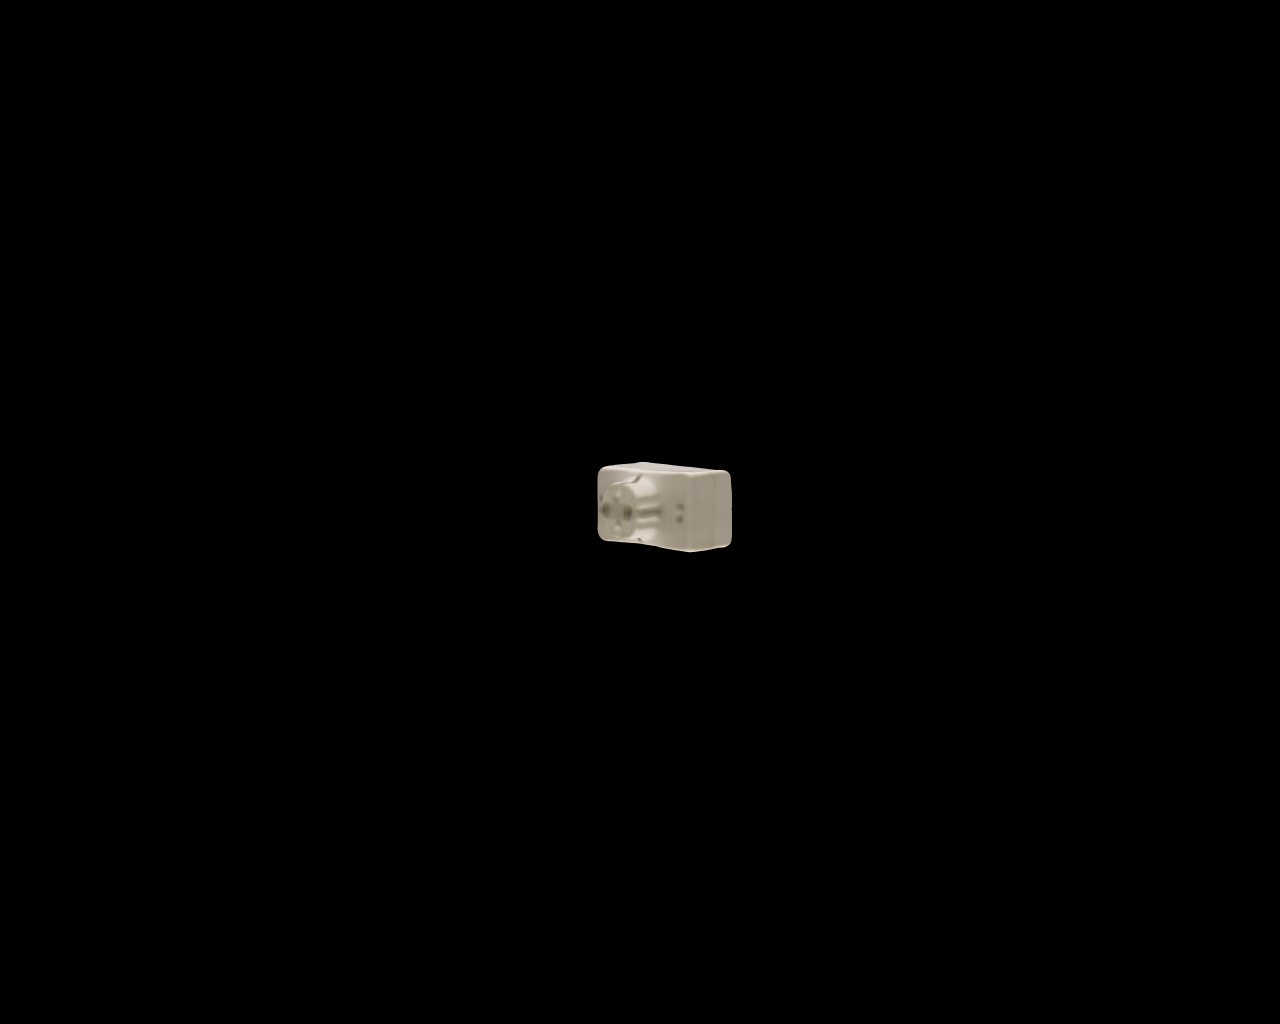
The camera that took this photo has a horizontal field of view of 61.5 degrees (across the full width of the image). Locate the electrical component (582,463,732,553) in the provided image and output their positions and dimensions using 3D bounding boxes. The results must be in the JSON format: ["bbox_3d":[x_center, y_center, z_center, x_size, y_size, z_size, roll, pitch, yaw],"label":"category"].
[{"bbox_3d":[0.001,-0.003,0.650,0.076,0.047,0.083,-6,9,-43],"label":"electrical component"}]
